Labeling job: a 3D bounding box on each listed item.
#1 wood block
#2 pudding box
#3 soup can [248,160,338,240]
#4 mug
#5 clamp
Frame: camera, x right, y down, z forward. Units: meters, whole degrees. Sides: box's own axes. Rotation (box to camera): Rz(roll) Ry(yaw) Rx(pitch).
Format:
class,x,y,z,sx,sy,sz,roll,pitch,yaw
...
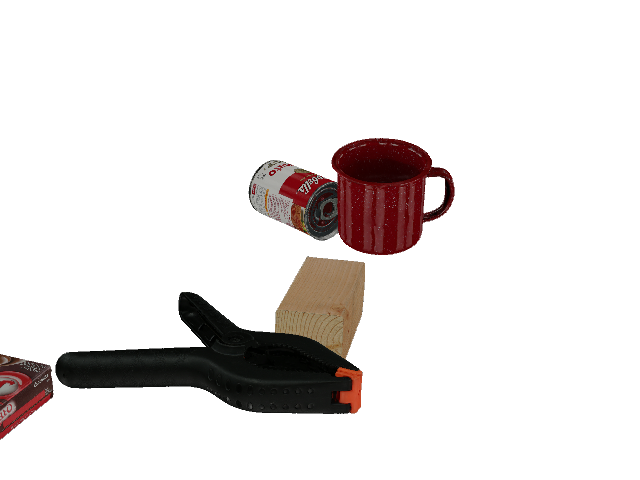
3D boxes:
class,x,y,z,sx,sy,sz,roll,pitch,yaw
wood block,0.002,0.101,1.479,0.091,0.090,0.206,6,20,8
pudding box,-0.311,0.136,0.952,0.114,0.039,0.089,7,22,21
soup can,-0.025,-0.047,1.216,0.068,0.068,0.102,0,18,-45
mug,0.069,-0.041,1.009,0.117,0.081,0.093,-5,33,-7
clamp,-0.063,0.084,0.785,0.210,0.036,0.164,8,20,19
